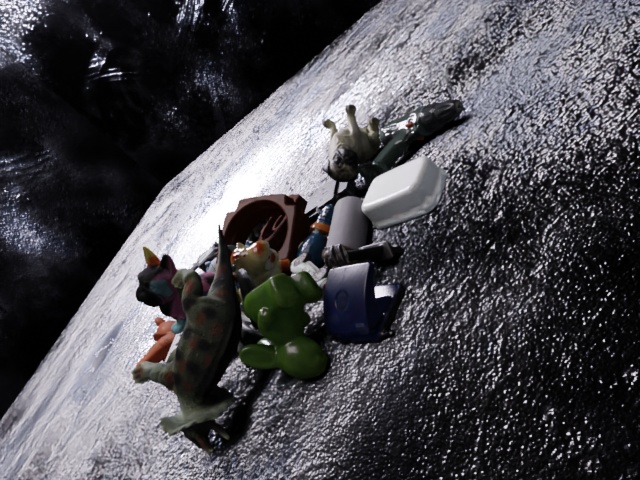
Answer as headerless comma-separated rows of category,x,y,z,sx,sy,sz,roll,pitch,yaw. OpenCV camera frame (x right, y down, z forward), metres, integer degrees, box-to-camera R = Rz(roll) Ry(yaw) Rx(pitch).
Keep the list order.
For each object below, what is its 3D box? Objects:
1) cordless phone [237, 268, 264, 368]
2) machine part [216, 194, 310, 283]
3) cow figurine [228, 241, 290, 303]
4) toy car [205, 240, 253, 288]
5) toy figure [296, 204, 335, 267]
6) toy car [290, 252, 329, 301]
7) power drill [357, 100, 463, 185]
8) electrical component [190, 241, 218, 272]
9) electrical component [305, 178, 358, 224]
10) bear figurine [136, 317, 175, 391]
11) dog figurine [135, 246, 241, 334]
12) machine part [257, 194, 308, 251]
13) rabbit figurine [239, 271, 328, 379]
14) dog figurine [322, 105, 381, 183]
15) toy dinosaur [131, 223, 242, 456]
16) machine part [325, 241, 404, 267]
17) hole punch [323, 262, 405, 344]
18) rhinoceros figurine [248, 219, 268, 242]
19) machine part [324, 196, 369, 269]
cordless phone,-0.137,0.133,1.021,0.089,0.184,0.147,-21,18,-19
machine part,-0.129,0.003,1.236,0.202,0.201,0.087,-5,-25,28
cow figurine,-0.126,0.071,1.078,0.127,0.085,0.194,3,-39,-11
toy car,-0.219,0.069,1.344,0.161,0.109,0.103,-41,-15,-3
toy figure,-0.004,-0.005,1.162,0.064,0.154,0.058,27,-14,-2
toy car,-0.003,0.079,1.027,0.073,0.056,0.202,47,-5,-22
power drill,0.184,-0.211,1.170,0.086,0.207,0.232,39,-17,-22
electrical component,-0.308,0.066,1.466,0.047,0.119,0.075,43,-2,-23
electrical component,0.028,-0.095,1.280,0.134,0.115,0.058,-34,-62,30
bear figurine,-0.375,0.266,1.313,0.120,0.132,0.196,39,-13,-22
dog figurine,-0.266,0.089,1.068,0.109,0.218,0.191,18,49,37
machine part,-0.090,-0.039,1.373,0.056,0.179,0.179,37,-12,-17
rabbit figurine,-0.061,0.157,0.891,0.159,0.170,0.121,-31,-14,18
dog figurine,0.083,-0.195,1.270,0.172,0.190,0.121,20,-35,-30
toy dinosaur,-0.199,0.178,0.942,0.192,0.404,0.131,18,1,32
machine part,0.075,0.023,0.935,0.139,0.039,0.084,-3,0,-37
hole punch,0.059,0.101,0.868,0.092,0.116,0.142,42,-32,-28
rhinoceros figurine,-0.168,-0.047,1.481,0.073,0.190,0.112,-8,-46,33
machine part,0.057,-0.011,1.066,0.079,0.079,0.243,0,37,11
